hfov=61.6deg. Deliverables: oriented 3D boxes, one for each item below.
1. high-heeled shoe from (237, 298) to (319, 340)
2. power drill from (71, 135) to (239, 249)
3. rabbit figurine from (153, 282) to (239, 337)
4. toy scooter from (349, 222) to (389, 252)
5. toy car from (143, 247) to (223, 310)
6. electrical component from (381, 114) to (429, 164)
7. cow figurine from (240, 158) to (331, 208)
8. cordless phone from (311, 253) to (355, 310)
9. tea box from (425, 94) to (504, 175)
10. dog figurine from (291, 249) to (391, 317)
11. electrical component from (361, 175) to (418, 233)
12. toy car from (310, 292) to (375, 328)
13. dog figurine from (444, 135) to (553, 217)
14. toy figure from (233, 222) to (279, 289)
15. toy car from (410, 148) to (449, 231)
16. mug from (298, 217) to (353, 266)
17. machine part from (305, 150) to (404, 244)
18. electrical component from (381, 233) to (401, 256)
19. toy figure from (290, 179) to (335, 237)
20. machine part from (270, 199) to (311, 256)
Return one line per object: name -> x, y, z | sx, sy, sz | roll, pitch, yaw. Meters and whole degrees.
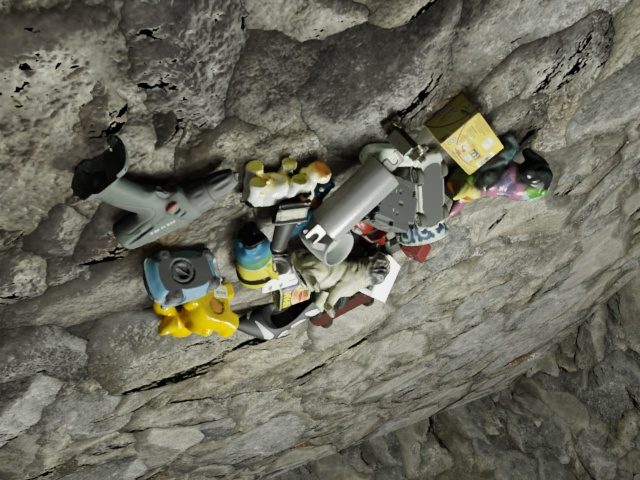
high-heeled shoe -> -0.088, 0.172, 1.354 | 0.248, 0.086, 0.145 | -2, 137, -43
power drill -> -0.271, -0.084, 0.868 | 0.232, 0.086, 0.207 | -33, 155, 11
rabbit figurine -> -0.284, 0.171, 1.175 | 0.173, 0.122, 0.162 | -28, 161, 38
toy scooter -> 0.120, -0.050, 1.203 | 0.135, 0.075, 0.183 | -45, 142, 6
toy car -> -0.283, 0.075, 1.064 | 0.161, 0.109, 0.103 | -12, 169, -44
electrical component -> 0.165, -0.191, 1.027 | 0.045, 0.102, 0.078 | -45, 170, 26
cow figurine -> -0.064, -0.099, 1.002 | 0.167, 0.068, 0.098 | -7, 148, -24
cordless phone -> 0.061, 0.091, 1.361 | 0.184, 0.089, 0.146 | -19, 123, -59
tea box -> 0.302, -0.215, 1.116 | 0.098, 0.068, 0.169 | -40, 145, 16
dog figurine -> 0.049, 0.055, 1.200 | 0.190, 0.121, 0.172 | -37, 114, -14
electrical component -> 0.150, -0.078, 1.138 | 0.134, 0.115, 0.058 | 16, 172, -40
toy car -> 0.062, 0.179, 1.499 | 0.202, 0.053, 0.089 | -31, 137, 10
dog figurine -> 0.390, -0.122, 1.222 | 0.219, 0.192, 0.108 | -38, 156, -14
toy figure -> -0.141, 0.035, 1.122 | 0.089, 0.082, 0.180 | -12, 151, -3
toy car -> 0.243, -0.107, 1.196 | 0.073, 0.056, 0.201 | -20, 128, -11
mug -> -0.002, -0.003, 1.133 | 0.109, 0.107, 0.080 | -4, 123, -47
machine part -> 0.068, -0.079, 1.046 | 0.243, 0.079, 0.079 | -43, 146, 5
electrical component -> 0.190, 0.016, 1.397 | 0.063, 0.021, 0.093 | -27, 147, -4
toy figure -> -0.030, -0.071, 1.076 | 0.058, 0.064, 0.154 | 35, 113, -14
machine part -> -0.065, -0.024, 1.031 | 0.084, 0.039, 0.138 | -16, 145, -30
